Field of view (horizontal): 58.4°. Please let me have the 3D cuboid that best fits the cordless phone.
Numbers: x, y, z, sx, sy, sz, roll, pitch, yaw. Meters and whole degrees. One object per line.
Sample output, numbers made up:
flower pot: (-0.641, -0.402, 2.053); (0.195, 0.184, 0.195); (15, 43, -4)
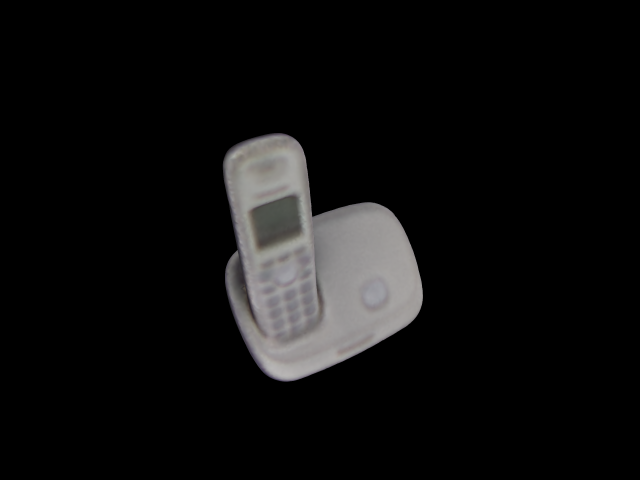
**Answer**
cordless phone: (0.004, 0.001, 0.400); (0.148, 0.185, 0.094); (-24, 50, -22)
